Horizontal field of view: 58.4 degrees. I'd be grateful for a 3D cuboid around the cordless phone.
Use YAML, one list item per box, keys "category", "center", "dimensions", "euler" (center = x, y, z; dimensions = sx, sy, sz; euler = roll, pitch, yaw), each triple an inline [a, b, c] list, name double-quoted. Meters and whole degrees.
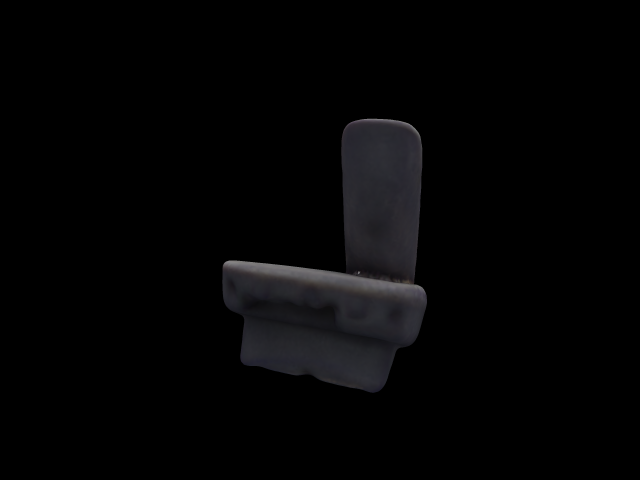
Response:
- category: "cordless phone"
  center: [0.004, 0.001, 0.400]
  dimensions: [0.147, 0.185, 0.094]
  euler: [5, 28, 10]
